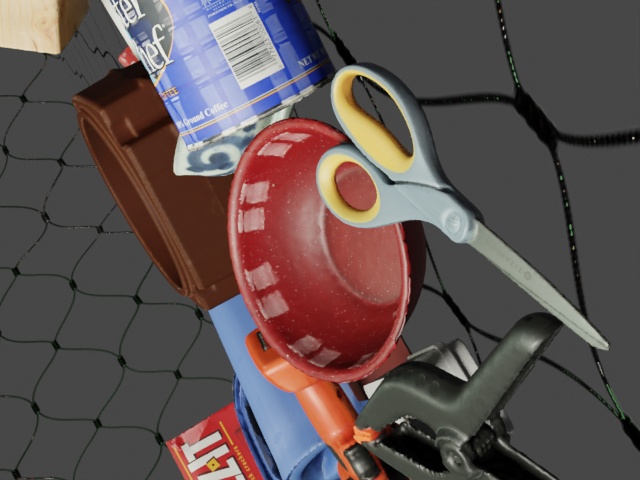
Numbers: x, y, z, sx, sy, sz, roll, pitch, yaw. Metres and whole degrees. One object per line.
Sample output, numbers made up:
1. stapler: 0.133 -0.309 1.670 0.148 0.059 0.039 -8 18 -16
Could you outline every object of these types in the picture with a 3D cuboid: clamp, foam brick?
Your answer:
1. clamp: 0.094 0.121 0.601 0.210 0.036 0.164 -17 105 58
2. foam brick: 0.038 0.086 0.871 0.078 0.051 0.053 60 168 3

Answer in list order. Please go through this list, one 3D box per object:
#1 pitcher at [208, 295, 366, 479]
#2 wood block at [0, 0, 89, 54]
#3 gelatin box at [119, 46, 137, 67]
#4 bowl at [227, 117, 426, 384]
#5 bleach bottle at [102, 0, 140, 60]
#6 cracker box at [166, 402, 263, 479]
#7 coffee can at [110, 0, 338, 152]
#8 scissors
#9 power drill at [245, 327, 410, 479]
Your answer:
1. pitcher: -0.031 0.121 1.050 0.243 0.149 0.145 59 172 29
2. wood block: -0.232 -0.258 0.806 0.090 0.091 0.206 -80 -3 -53
3. gelatin box: -0.170 -0.170 1.154 0.089 0.030 0.073 40 -178 -34
4. bowl: 0.013 0.002 0.652 0.162 0.055 0.162 17 114 45
5. bleach bottle: -0.164 -0.223 0.949 0.102 0.068 0.250 -98 -13 -55
6. cracker box: -0.029 0.231 1.118 0.164 0.213 0.072 57 170 22
7. coffee can: -0.065 -0.137 0.625 0.140 0.102 0.103 63 169 -11
8. scissors: 0.058 -0.003 0.542 0.202 0.016 0.096 57 137 21
9. power drill: 0.019 0.147 0.790 0.187 0.057 0.184 61 174 -16
